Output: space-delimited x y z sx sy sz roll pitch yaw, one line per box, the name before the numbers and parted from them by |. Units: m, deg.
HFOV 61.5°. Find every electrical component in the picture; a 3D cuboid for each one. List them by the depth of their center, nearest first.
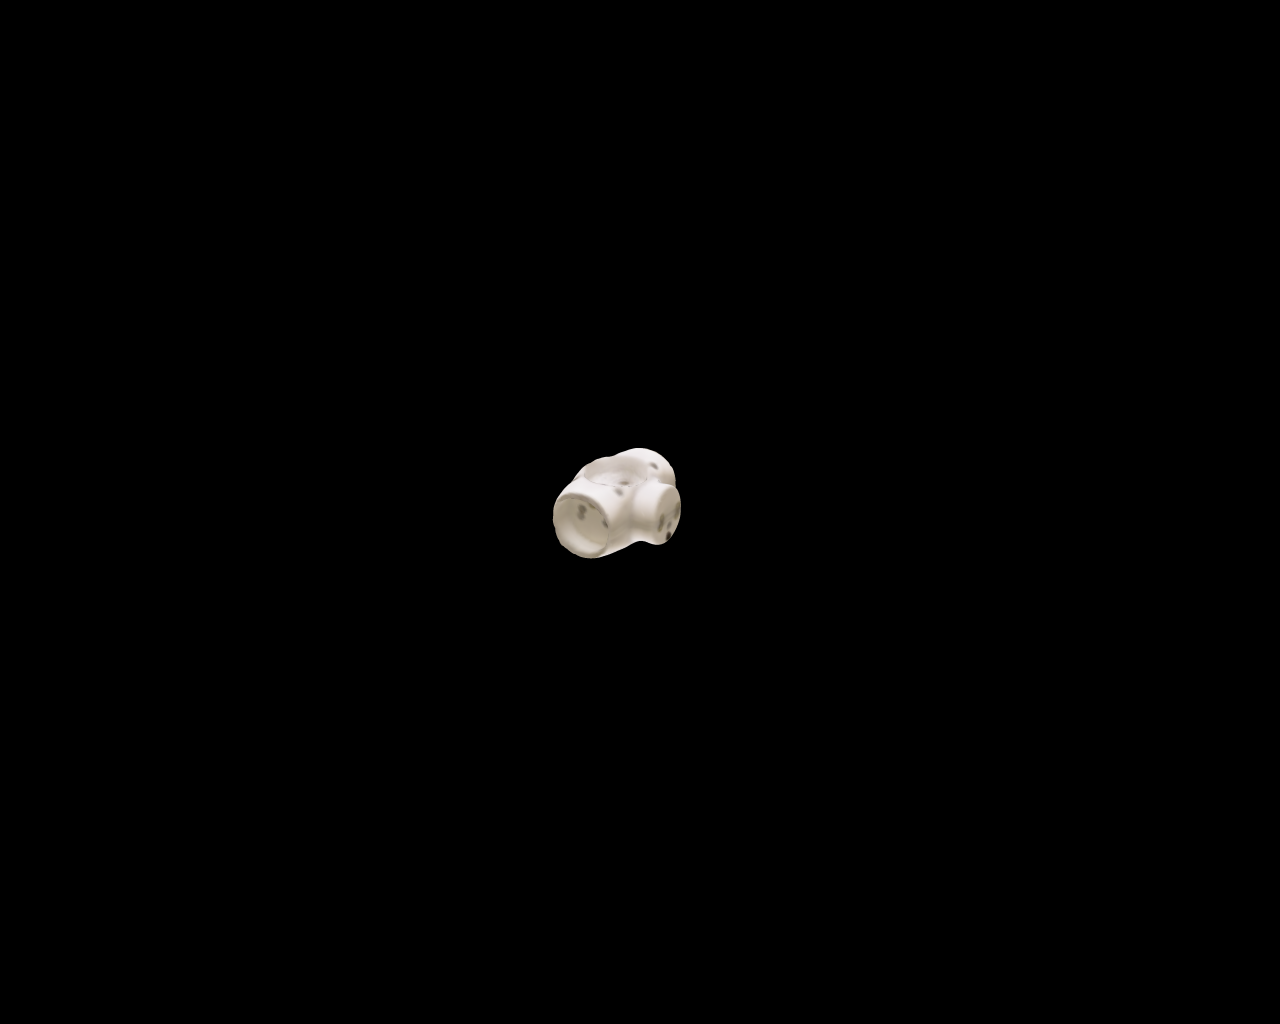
electrical component | 0.001 -0.003 0.650 0.079 0.044 0.077 16 31 28
